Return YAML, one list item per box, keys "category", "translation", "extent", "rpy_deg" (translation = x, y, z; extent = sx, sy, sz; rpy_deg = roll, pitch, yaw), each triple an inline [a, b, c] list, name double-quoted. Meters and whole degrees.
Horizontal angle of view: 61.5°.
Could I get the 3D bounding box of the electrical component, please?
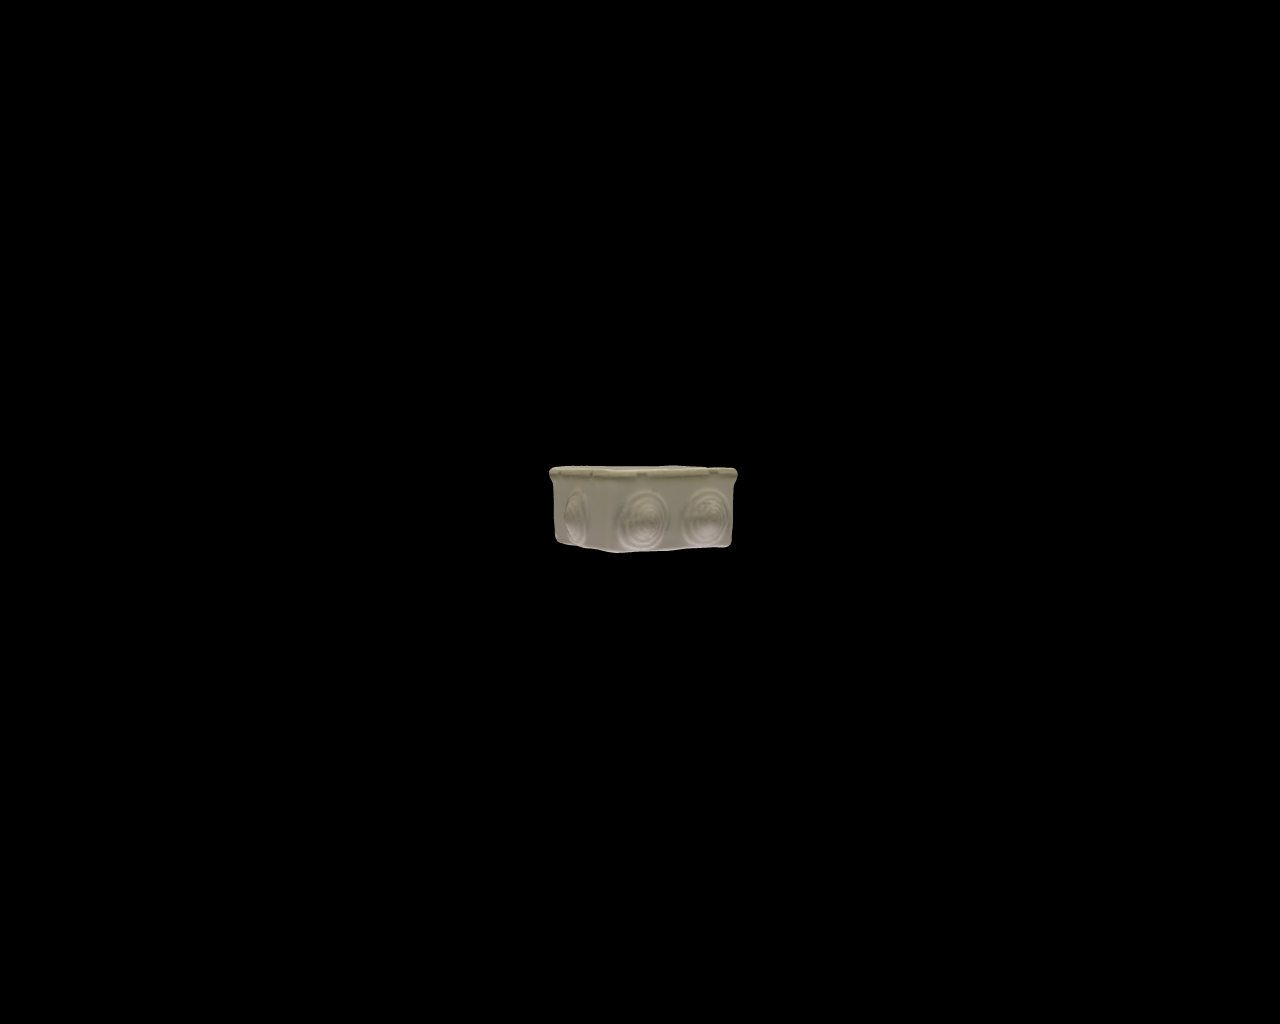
- category: "electrical component"
  translation: [0.001, -0.003, 0.650]
  extent: [0.100, 0.048, 0.099]
  rpy_deg: [-2, 4, -27]
